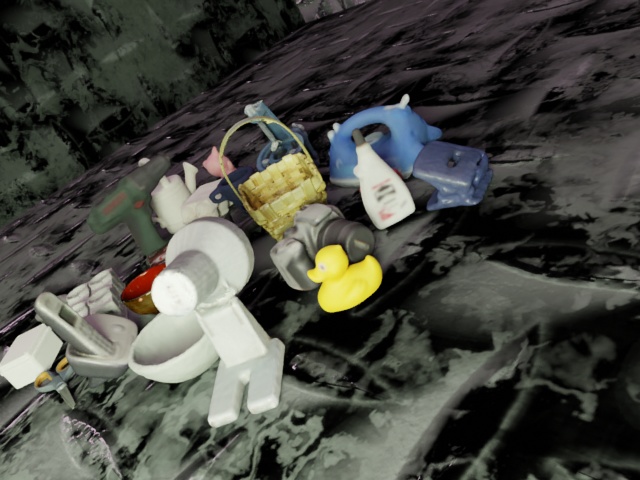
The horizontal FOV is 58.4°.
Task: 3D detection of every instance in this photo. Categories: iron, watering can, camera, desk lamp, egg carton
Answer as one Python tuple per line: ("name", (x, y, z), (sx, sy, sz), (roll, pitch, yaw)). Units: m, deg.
("iron", (0.096, -0.191, 1.118), (0.257, 0.142, 0.119), (-9, 33, 36))
("watering can", (-0.377, -0.125, 1.419), (0.100, 0.194, 0.173), (-7, 34, 39))
("camera", (0.008, 0.003, 0.904), (0.143, 0.101, 0.136), (-42, 29, -24))
("desk lamp", (-0.134, 0.093, 0.756), (0.118, 0.214, 0.203), (-24, 26, 11))
("egg carton", (-0.266, -0.088, 1.384), (0.107, 0.069, 0.150), (-13, 30, 31))

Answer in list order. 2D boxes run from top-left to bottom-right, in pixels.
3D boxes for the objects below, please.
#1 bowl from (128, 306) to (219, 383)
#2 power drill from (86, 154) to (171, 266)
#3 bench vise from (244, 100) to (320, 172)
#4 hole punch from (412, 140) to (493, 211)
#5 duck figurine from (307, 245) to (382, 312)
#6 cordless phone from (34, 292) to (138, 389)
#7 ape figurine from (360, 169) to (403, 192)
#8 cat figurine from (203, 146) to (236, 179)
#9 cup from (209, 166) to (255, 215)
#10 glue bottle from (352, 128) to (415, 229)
("bowl", (-0.199, 0.158, 0.865), (0.167, 0.075, 0.167), (-23, 27, 13))
("power drill", (-0.388, -0.054, 1.287), (0.229, 0.209, 0.075), (-31, 26, -2))
("bench vise", (-0.096, -0.221, 1.277), (0.121, 0.220, 0.207), (-24, 26, 11))
("hole punch", (0.213, -0.112, 0.914), (0.100, 0.091, 0.109), (-8, 33, 38))
("duck figurine", (0.031, 0.044, 0.823), (0.104, 0.086, 0.077), (-28, 26, 4))
("cordless phone", (-0.396, 0.142, 0.968), (0.094, 0.185, 0.147), (-30, 26, 0))
("ape figurine", (0.103, -0.108, 1.018), (0.077, 0.092, 0.076), (-20, 28, 20))
("cat figurine", (-0.250, -0.186, 1.488), (0.067, 0.118, 0.127), (-40, 28, -20))
("cup", (-0.180, -0.097, 1.282), (0.118, 0.095, 0.091), (-35, 26, -11))
("glue bottle", (0.090, -0.104, 0.931), (0.078, 0.173, 0.037), (-31, 26, -3))
